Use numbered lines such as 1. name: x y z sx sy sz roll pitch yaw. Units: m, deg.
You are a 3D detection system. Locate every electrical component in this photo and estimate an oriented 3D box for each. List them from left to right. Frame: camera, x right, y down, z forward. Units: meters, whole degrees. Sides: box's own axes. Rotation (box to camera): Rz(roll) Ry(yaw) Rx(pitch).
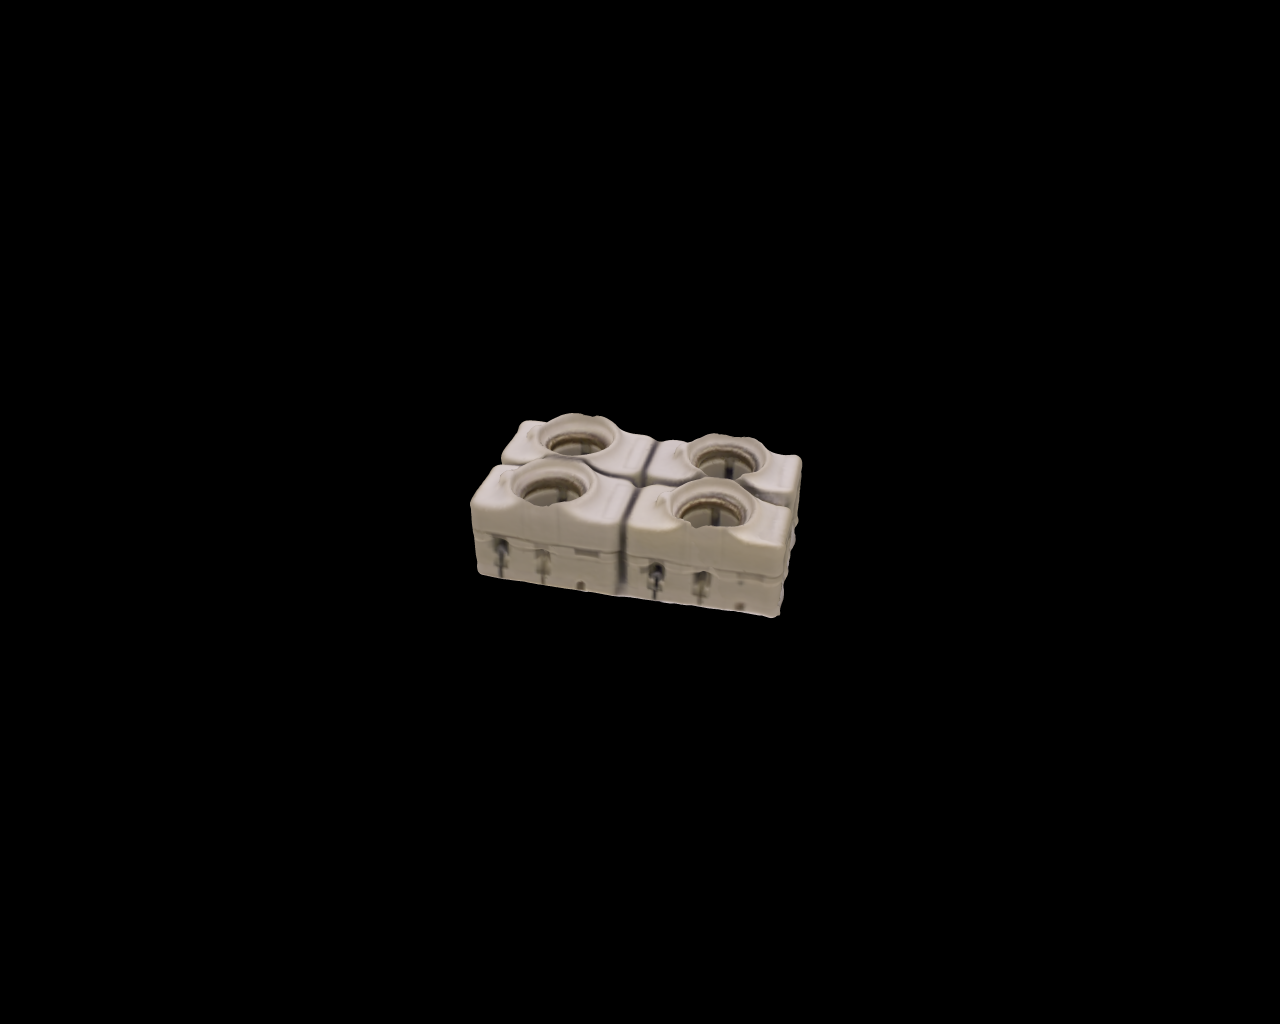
1. electrical component: 0.001 -0.003 0.650 0.186 0.060 0.106 8 36 11
